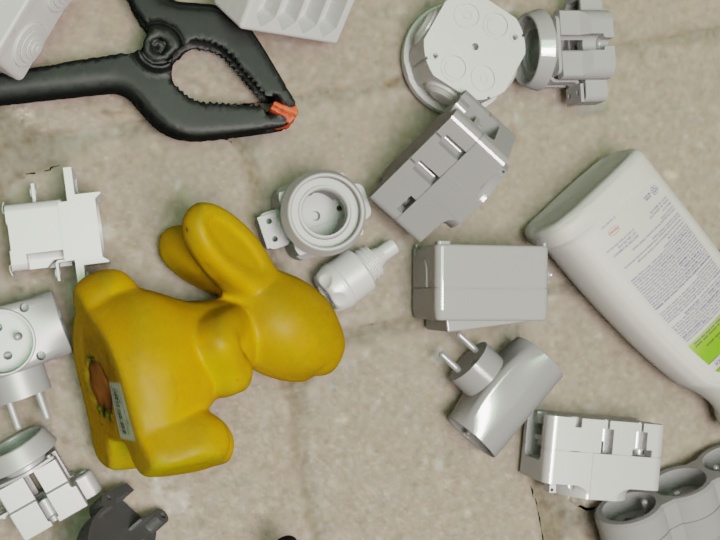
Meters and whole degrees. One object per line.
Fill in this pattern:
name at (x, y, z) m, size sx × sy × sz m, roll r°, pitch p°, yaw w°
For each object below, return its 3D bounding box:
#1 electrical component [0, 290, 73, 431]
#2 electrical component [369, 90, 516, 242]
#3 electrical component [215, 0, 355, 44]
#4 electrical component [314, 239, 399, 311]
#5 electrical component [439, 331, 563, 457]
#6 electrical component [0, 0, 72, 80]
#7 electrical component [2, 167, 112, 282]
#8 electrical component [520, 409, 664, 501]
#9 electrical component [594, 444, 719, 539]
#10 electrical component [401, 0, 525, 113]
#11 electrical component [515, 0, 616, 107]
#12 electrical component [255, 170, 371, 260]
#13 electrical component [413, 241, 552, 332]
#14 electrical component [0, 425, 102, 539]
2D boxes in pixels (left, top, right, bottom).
electrical component at (-0.222, 0.063, 0.690) m, size 0.077 × 0.044 × 0.079 m, roll -19°, pitch 93°, yaw -13°
electrical component at (0.059, -0.067, 0.734) m, size 0.056 × 0.050 × 0.089 m, roll 41°, pitch 122°, yaw -9°
electrical component at (-0.058, -0.195, 0.724) m, size 0.083 × 0.075 × 0.047 m, roll -2°, pitch 127°, yaw -42°
electrical component at (0.000, 0.000, 0.748) m, size 0.061 × 0.035 × 0.035 m, roll -36°, pitch 97°, yaw -14°
electrical component at (0.090, 0.078, 0.762) m, size 0.079 × 0.044 × 0.077 m, roll 43°, pitch 80°, yaw -9°
electrical component at (-0.232, -0.177, 0.668) m, size 0.100 × 0.048 × 0.099 m, roll 28°, pitch 84°, yaw 9°
electrical component at (-0.197, -0.023, 0.700) m, size 0.064 × 0.042 × 0.081 m, roll -8°, pitch 90°, yaw -9°
electrical component at (0.166, 0.133, 0.775) m, size 0.089 × 0.050 × 0.055 m, roll 6°, pitch 87°, yaw -13°
electrical component at (0.244, 0.188, 0.791) m, size 0.138 × 0.052 × 0.073 m, roll -22°, pitch 104°, yaw -12°
electrical component at (0.073, -0.152, 0.759) m, size 0.080 × 0.051 × 0.080 m, roll 0°, pitch 89°, yaw -13°
electrical component at (0.144, -0.158, 0.773) m, size 0.057 × 0.058 × 0.078 m, roll -4°, pitch 90°, yaw -16°
electrical component at (-0.028, -0.037, 0.730) m, size 0.078 × 0.057 × 0.058 m, roll -19°, pitch 93°, yaw -13°
electrical component at (0.089, 0.012, 0.754) m, size 0.096 × 0.062 × 0.061 m, roll 1°, pitch 89°, yaw -13°
electrical component at (-0.209, 0.134, 0.691) m, size 0.066 × 0.048 × 0.055 m, roll -29°, pitch 103°, yaw -12°
